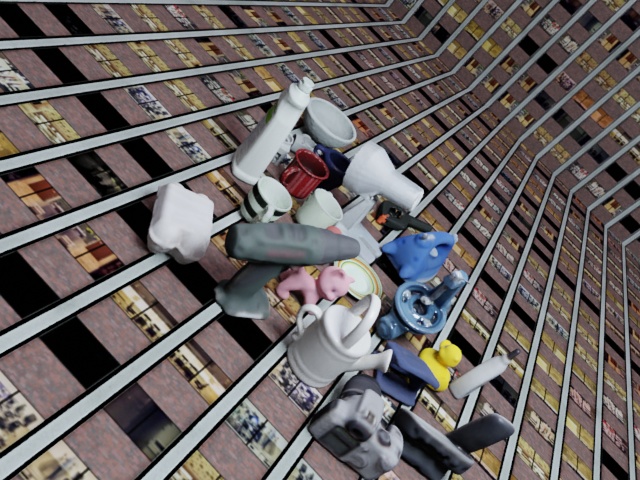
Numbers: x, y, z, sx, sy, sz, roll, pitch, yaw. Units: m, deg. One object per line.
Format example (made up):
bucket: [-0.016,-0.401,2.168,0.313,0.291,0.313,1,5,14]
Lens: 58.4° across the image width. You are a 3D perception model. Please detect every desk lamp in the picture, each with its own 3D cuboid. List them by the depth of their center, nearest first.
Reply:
desk lamp: [0.121,-0.088,1.310,0.203,0.213,0.118,48,33,5]

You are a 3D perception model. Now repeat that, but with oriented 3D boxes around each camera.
camera: [0.076,0.292,0.945,0.143,0.100,0.137,41,33,-5]

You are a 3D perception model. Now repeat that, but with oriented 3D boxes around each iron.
iron: [0.273,0.023,1.418,0.259,0.141,0.118,-6,57,-50]

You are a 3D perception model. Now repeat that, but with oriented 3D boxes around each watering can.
watering can: [0.044,0.163,0.967,0.173,0.193,0.101,25,37,-26]

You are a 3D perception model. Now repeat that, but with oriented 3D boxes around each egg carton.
egg carton: [-0.240,-0.030,0.987,0.107,0.069,0.150,25,38,-27]

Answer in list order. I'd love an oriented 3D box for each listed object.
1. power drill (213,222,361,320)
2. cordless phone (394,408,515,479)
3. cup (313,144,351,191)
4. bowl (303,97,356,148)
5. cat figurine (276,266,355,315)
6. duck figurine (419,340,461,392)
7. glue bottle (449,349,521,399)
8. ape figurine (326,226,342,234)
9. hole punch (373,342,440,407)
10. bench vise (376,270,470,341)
power drill: [-0.072,0.046,0.957,0.230,0.208,0.075,13,44,-39]
cordless phone: [0.230,0.327,0.994,0.148,0.184,0.094,37,34,-12]
cup: [0.014,-0.168,1.392,0.118,0.094,0.092,41,33,-5]
bowl: [0.013,-0.306,1.562,0.168,0.074,0.167,29,36,-23]
cat figurine: [0.000,0.078,1.083,0.128,0.117,0.067,30,35,-20]
duck figurine: [0.258,0.257,1.194,0.078,0.086,0.104,29,36,-21]
glue bottle: [0.352,0.274,1.196,0.078,0.173,0.037,-1,53,-48]
ape figurine: [0.011,0.004,1.200,0.076,0.092,0.078,42,33,-4]
hole punch: [0.166,0.246,1.102,0.109,0.091,0.101,32,35,-18]
bench vise: [0.234,0.116,1.201,0.121,0.219,0.208,47,33,5]
